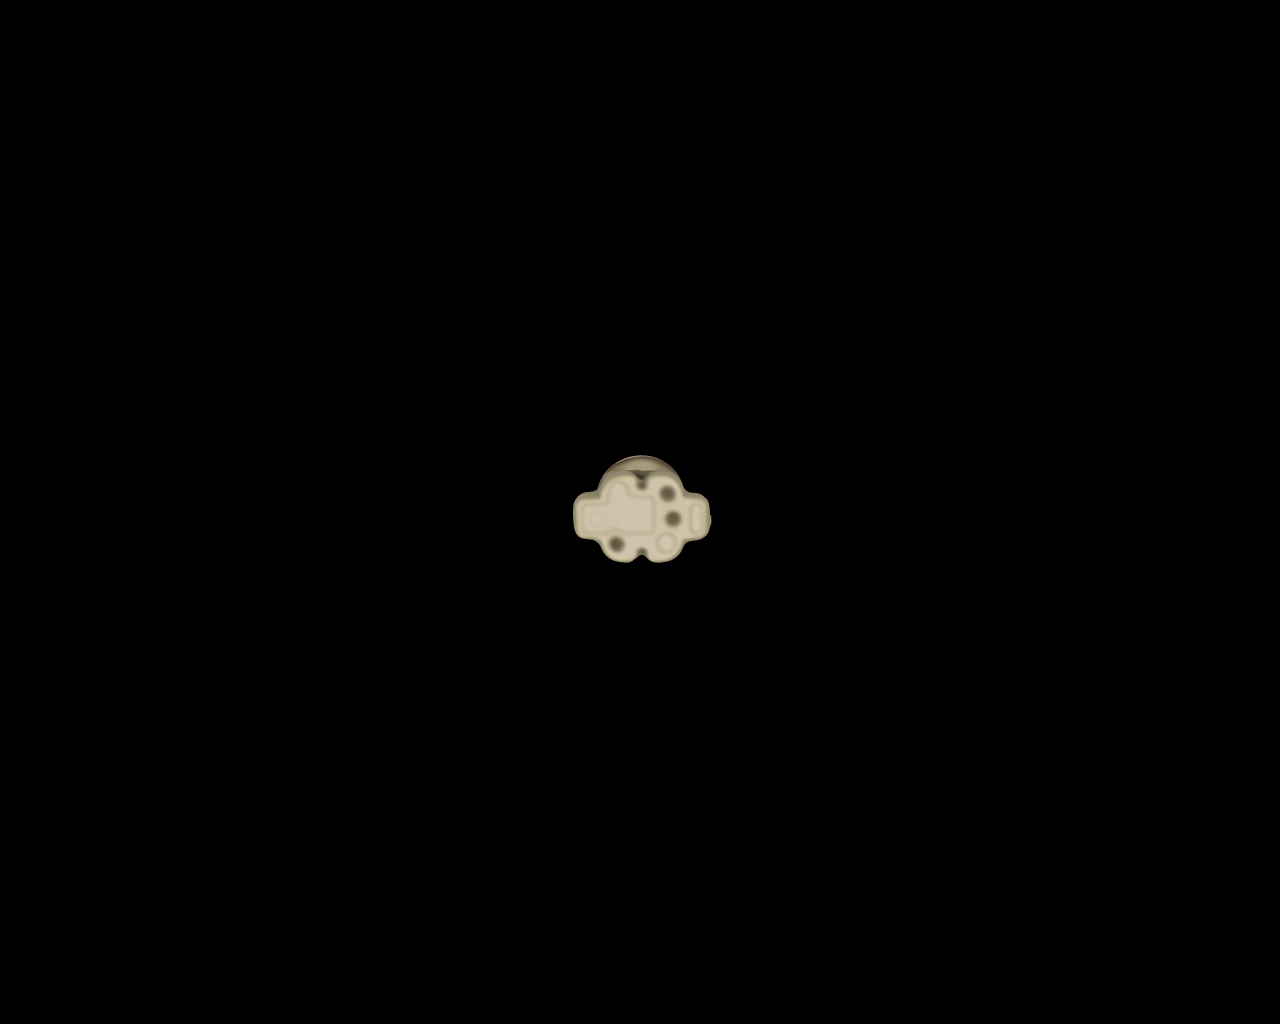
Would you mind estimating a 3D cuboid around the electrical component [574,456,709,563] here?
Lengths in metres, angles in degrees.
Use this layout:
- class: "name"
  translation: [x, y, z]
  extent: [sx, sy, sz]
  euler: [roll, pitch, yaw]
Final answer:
- class: "electrical component"
  translation: [0.001, -0.003, 0.650]
  extent: [0.078, 0.058, 0.057]
  euler: [0, 13, 0]
